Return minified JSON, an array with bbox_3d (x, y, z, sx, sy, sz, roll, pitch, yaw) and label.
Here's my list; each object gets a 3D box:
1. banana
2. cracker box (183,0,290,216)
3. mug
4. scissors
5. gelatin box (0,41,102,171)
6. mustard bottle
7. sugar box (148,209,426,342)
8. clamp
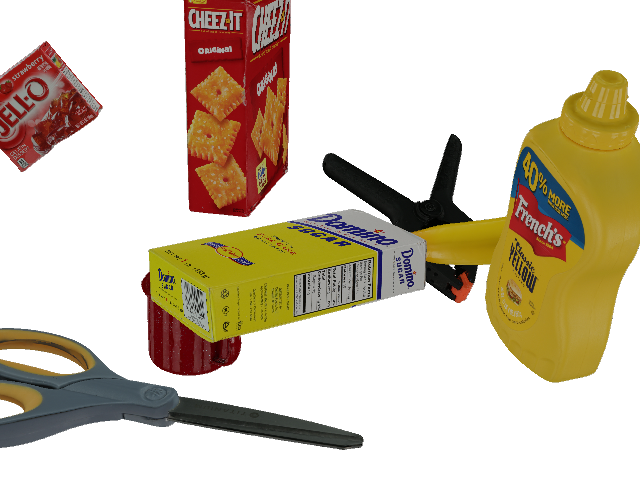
[{"bbox_3d":[0.160,-0.010,0.848,0.197,0.037,0.070,-17,22,-27],"label":"banana"},{"bbox_3d":[-0.078,-0.151,1.080,0.072,0.214,0.164,7,22,11],"label":"cracker box"},{"bbox_3d":[-0.117,0.081,1.026,0.117,0.081,0.093,25,33,37],"label":"mug"},{"bbox_3d":[-0.091,0.080,0.477,0.202,0.016,0.096,15,28,26],"label":"scissors"},{"bbox_3d":[-0.242,-0.112,0.900,0.089,0.073,0.030,-33,21,14],"label":"gelatin box"},{"bbox_3d":[0.146,-0.013,0.623,0.058,0.192,0.096,-8,42,-16],"label":"mustard bottle"},{"bbox_3d":[-0.021,0.020,0.752,0.175,0.048,0.093,-15,25,-31],"label":"sugar box"},{"bbox_3d":[0.099,-0.026,1.117,0.164,0.210,0.036,-6,-36,-15],"label":"clamp"}]
